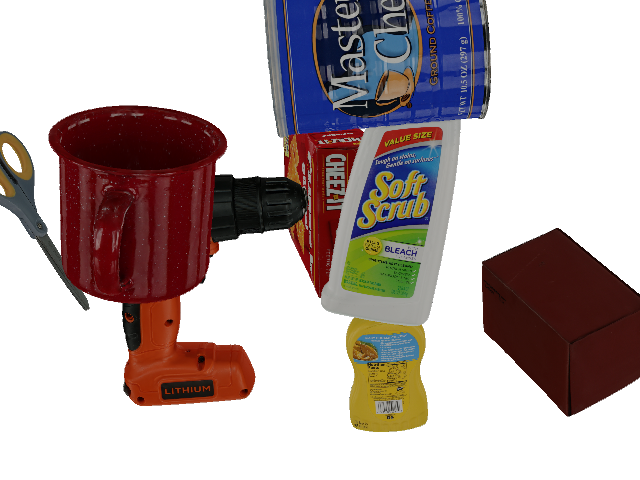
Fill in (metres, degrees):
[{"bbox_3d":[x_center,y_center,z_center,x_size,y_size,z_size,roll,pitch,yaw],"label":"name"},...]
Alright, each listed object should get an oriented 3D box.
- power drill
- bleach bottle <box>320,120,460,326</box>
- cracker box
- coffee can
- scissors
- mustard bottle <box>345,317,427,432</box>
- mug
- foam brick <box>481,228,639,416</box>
[{"bbox_3d":[-0.097,0.037,0.841,0.184,0.188,0.057,-4,25,2],"label":"power drill"},{"bbox_3d":[0.066,-0.056,0.927,0.102,0.251,0.068,9,16,8],"label":"bleach bottle"},{"bbox_3d":[0.007,-0.049,1.175,0.072,0.164,0.214,-4,18,-8],"label":"cracker box"},{"bbox_3d":[0.036,-0.127,0.718,0.140,0.103,0.103,-5,0,0],"label":"coffee can"},{"bbox_3d":[-0.284,-0.029,1.074,0.016,0.201,0.096,-24,28,25],"label":"scissors"},{"bbox_3d":[0.079,0.136,1.294,0.096,0.192,0.058,-3,19,3],"label":"mustard bottle"},{"bbox_3d":[-0.100,-0.013,0.569,0.093,0.081,0.117,6,27,-1],"label":"mug"},{"bbox_3d":[0.126,0.040,0.553,0.051,0.053,0.078,-22,40,-16],"label":"foam brick"}]
